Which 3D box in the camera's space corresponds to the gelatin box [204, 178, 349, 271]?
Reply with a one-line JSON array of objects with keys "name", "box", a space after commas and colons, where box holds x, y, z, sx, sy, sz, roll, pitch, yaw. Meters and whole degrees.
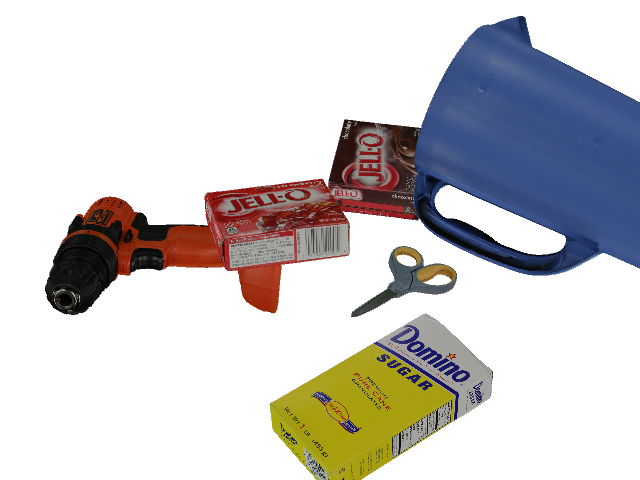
[{"name": "gelatin box", "box": [-0.031, -0.013, 0.740, 0.089, 0.030, 0.073, -7, 28, -12]}]

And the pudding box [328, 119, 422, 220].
[{"name": "pudding box", "box": [0.058, -0.070, 1.043, 0.090, 0.039, 0.113, 7, 38, 5]}]

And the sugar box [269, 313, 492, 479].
[{"name": "sugar box", "box": [0.054, 0.139, 0.928, 0.176, 0.048, 0.093, -30, 50, -22]}]

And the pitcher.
[{"name": "pitcher", "box": [0.200, -0.053, 0.837, 0.243, 0.149, 0.144, 29, 45, 17]}]

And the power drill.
[{"name": "power drill", "box": [-0.126, 0.017, 0.899, 0.187, 0.057, 0.184, 7, 24, -1]}]

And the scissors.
[{"name": "scissors", "box": [0.084, 0.047, 1.289, 0.201, 0.016, 0.096, -10, 41, -41]}]
